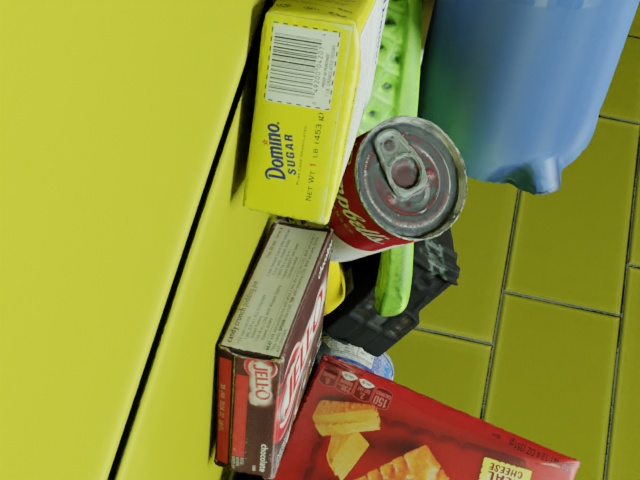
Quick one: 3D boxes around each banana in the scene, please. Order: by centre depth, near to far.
[{"bbox_3d":[-0.003,0.020,0.761,0.198,0.037,0.069,54,30,-84],"label":"banana"}]

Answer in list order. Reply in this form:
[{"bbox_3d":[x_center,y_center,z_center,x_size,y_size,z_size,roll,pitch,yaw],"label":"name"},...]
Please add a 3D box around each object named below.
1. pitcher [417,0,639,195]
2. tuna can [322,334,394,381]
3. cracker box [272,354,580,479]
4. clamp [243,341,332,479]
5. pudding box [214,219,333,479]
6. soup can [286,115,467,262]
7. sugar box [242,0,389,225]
[{"bbox_3d":[0.127,-0.149,0.667,0.145,0.149,0.243,-57,168,-17],"label":"pitcher"},{"bbox_3d":[0.019,0.119,0.921,0.086,0.086,0.033,96,10,-45],"label":"tuna can"},{"bbox_3d":[0.033,0.195,0.618,0.072,0.164,0.213,81,33,-74],"label":"cracker box"},{"bbox_3d":[-0.032,0.155,0.727,0.120,0.039,0.171,101,8,-76],"label":"clamp"},{"bbox_3d":[-0.024,0.057,0.578,0.113,0.039,0.090,-72,171,-51],"label":"pudding box"},{"bbox_3d":[0.029,-0.026,0.611,0.102,0.068,0.068,-19,-125,65],"label":"soup can"},{"bbox_3d":[0.003,-0.088,0.526,0.176,0.048,0.093,-76,176,-63],"label":"sugar box"}]
